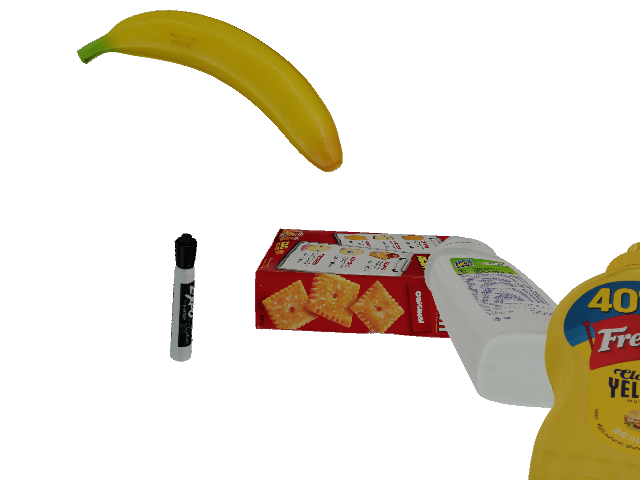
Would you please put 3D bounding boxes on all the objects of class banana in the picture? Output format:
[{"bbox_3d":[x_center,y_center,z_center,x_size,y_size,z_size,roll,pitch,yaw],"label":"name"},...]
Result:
[{"bbox_3d":[-0.064,-0.112,0.729,0.198,0.069,0.037,24,-9,10],"label":"banana"}]

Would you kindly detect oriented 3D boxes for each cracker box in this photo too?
[{"bbox_3d":[0.048,0.044,1.120,0.214,0.072,0.164,3,16,6],"label":"cracker box"}]

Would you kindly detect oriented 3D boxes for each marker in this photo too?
[{"bbox_3d":[-0.118,0.049,0.919,0.020,0.121,0.020,5,27,-3],"label":"marker"}]

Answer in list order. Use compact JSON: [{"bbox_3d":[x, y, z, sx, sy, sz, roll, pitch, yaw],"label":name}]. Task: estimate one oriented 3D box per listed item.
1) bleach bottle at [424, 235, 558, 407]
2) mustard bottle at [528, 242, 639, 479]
[{"bbox_3d":[0.154,0.055,0.940,0.102,0.068,0.251,5,21,-8],"label":"bleach bottle"},{"bbox_3d":[0.162,0.068,0.544,0.096,0.058,0.191,7,41,13],"label":"mustard bottle"}]
